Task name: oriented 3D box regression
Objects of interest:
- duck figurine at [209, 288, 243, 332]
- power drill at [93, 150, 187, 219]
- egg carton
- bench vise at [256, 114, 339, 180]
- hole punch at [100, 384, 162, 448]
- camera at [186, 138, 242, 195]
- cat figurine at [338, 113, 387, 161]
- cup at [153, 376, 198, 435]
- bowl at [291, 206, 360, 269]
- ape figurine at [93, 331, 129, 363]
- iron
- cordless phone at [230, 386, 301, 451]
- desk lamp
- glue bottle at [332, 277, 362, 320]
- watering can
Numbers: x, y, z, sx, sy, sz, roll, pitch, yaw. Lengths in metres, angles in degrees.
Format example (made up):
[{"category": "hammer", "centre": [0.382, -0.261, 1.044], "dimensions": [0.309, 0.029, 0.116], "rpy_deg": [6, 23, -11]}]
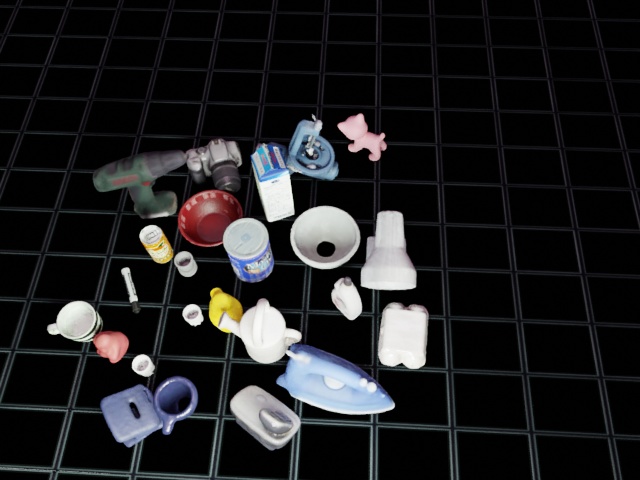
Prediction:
[{"category": "duck figurine", "centre": [-0.220, 0.156, 1.314], "dimensions": [0.077, 0.086, 0.104], "rpy_deg": [-27, 65, -12]}, {"category": "power drill", "centre": [-0.420, -0.139, 1.402], "dimensions": [0.229, 0.208, 0.075], "rpy_deg": [-10, 63, -4]}, {"category": "egg carton", "centre": [0.187, 0.213, 1.286], "dimensions": [0.107, 0.069, 0.150], "rpy_deg": [6, 63, 4]}, {"category": "bench vise", "centre": [-0.058, -0.222, 1.432], "dimensions": [0.207, 0.220, 0.121], "rpy_deg": [-8, 63, -3]}, {"category": "hole punch", "centre": [-0.394, 0.364, 1.207], "dimensions": [0.101, 0.091, 0.108], "rpy_deg": [-30, 66, -14]}, {"category": "camera", "centre": [-0.267, -0.185, 1.484], "dimensions": [0.143, 0.101, 0.136], "rpy_deg": [-16, 63, -7]}, {"category": "cat figurine", "centre": [0.114, -0.283, 1.518], "dimensions": [0.127, 0.118, 0.067], "rpy_deg": [22, 65, 12]}, {"category": "cup", "centre": [-0.299, 0.356, 1.207], "dimensions": [0.091, 0.095, 0.118], "rpy_deg": [8, 63, 5]}, {"category": "bowl", "centre": [0.013, 0.005, 1.395], "dimensions": [0.167, 0.075, 0.167], "rpy_deg": [0, 63, 1]}, {"category": "ape figurine", "centre": [-0.472, 0.232, 1.277], "dimensions": [0.076, 0.092, 0.077], "rpy_deg": [-25, 65, -11]}, {"category": "iron", "centre": [0.040, 0.292, 1.208], "dimensions": [0.258, 0.141, 0.119], "rpy_deg": [17, 64, 10]}, {"category": "cordless phone", "centre": [-0.117, 0.348, 1.157], "dimensions": [0.147, 0.185, 0.094], "rpy_deg": [30, 67, 16]}, {"category": "desk lamp", "centre": [0.151, 0.041, 1.295], "dimensions": [0.118, 0.214, 0.203], "rpy_deg": [2, 63, 2]}, {"category": "glue bottle", "centre": [0.060, 0.119, 1.279], "dimensions": [0.037, 0.173, 0.078], "rpy_deg": [-41, 69, -18]}, {"category": "watering can", "centre": [-0.131, 0.193, 1.233], "dimensions": [0.173, 0.194, 0.101], "rpy_deg": [-11, 63, -4]}]
